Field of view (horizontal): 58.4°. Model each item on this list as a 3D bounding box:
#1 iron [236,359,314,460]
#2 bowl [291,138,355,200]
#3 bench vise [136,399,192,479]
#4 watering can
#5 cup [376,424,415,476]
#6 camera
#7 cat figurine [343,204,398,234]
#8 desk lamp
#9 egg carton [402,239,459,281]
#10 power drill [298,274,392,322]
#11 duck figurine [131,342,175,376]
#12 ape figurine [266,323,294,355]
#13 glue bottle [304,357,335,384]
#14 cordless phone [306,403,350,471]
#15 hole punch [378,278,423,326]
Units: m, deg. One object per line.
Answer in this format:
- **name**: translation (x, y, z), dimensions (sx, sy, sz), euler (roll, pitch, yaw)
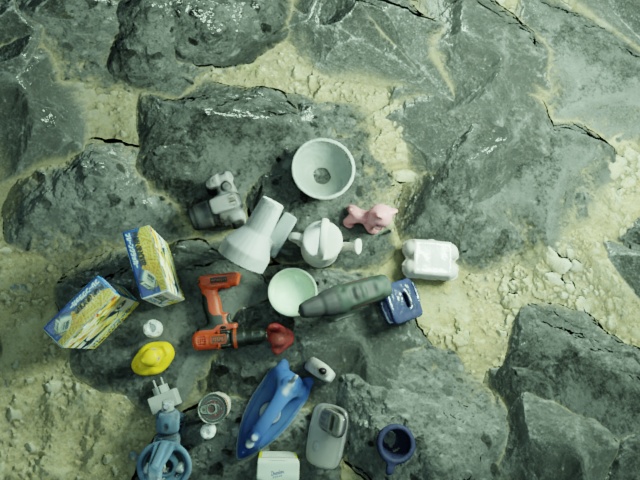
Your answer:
- **iron**: translation (-0.120, 0.413, 1.343), dimensions (0.118, 0.141, 0.258), euler (33, 78, 3)
- **bowl**: translation (0.007, -0.178, 1.506), dimensions (0.167, 0.074, 0.167), euler (1, 79, -4)
- **bench vise**: translation (-0.359, 0.470, 1.273), dimensions (0.121, 0.219, 0.207), euler (-17, 80, -7)
- **watering can**: translation (0.013, 0.003, 1.409), dimensions (0.173, 0.194, 0.101), euler (-12, 79, -6)
- **cup**: translation (0.172, 0.497, 1.371), dimensions (0.091, 0.095, 0.118), euler (14, 78, -1)
- **camera**: translation (-0.269, -0.091, 1.454), dimensions (0.137, 0.101, 0.143), euler (-19, 81, -8)
- **cat figurine**: translation (0.130, -0.062, 1.469), dimensions (0.128, 0.117, 0.067), euler (12, 78, -1)
- **desk lamp**: translation (-0.147, -0.015, 1.390), dimensions (0.118, 0.213, 0.203), euler (29, 78, 2)
- **egg carton**: translation (0.285, 0.051, 1.483), dimensions (0.150, 0.069, 0.107), euler (4, 78, -3)
- **power drill**: translation (0.054, 0.147, 1.375), dimensions (0.230, 0.208, 0.075), euler (-18, 80, -7)
- **duck figurine**: translation (-0.406, 0.285, 1.375), dimensions (0.104, 0.086, 0.077), euler (-28, 82, -9)
- **ape figurine**: translation (-0.101, 0.242, 1.404), dimensions (0.076, 0.092, 0.078), euler (8, 78, -2)
- **glue bottle**: translation (0.004, 0.310, 1.357), dimensions (0.078, 0.173, 0.037), euler (33, 78, 3)
- **cordless phone**: translation (0.023, 0.459, 1.322), dimensions (0.094, 0.185, 0.148), euler (9, 78, -2)
- **hole punch**: translation (0.205, 0.153, 1.445), dimensions (0.101, 0.091, 0.108), euler (-19, 80, -8)
